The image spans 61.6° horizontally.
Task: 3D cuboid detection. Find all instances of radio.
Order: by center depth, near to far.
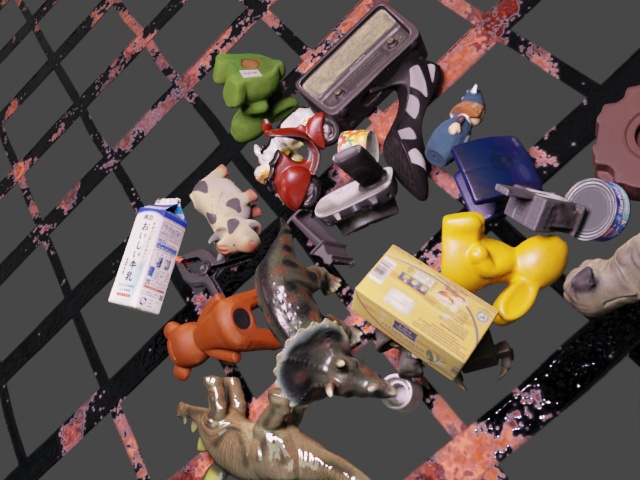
[{"bbox_3d":[0.079,-0.317,1.002,0.229,0.073,0.131,-44,57,7],"label":"radio"}]

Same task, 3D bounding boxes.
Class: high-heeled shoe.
[{"bbox_3d":[0.179,-0.193,0.925,0.145,0.086,0.248,-18,80,-13],"label":"high-heeled shoe"}]

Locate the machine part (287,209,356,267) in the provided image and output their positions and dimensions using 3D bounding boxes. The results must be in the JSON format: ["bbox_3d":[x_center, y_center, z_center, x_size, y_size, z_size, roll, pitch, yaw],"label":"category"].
[{"bbox_3d":[-0.002,-0.003,0.924,0.139,0.084,0.039,48,120,34],"label":"machine part"}]

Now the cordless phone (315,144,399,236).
[{"bbox_3d":[0.042,-0.085,0.869,0.147,0.184,0.089,-23,67,18],"label":"cordless phone"}]

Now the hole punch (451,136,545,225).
[{"bbox_3d":[0.267,-0.099,0.816,0.116,0.092,0.142,-23,59,14],"label":"hole punch"}]

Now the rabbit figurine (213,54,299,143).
[{"bbox_3d":[-0.133,-0.275,1.064,0.159,0.170,0.121,-21,55,-29],"label":"rabbit figurine"}]

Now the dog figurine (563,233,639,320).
[{"bbox_3d":[0.399,0.023,0.656,0.191,0.172,0.121,-28,50,7],"label":"dog figurine"}]

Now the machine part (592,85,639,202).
[{"bbox_3d":[0.469,-0.136,0.742,0.179,0.056,0.179,-10,67,26],"label":"machine part"}]

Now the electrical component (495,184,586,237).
[{"bbox_3d":[0.293,-0.044,0.739,0.075,0.119,0.047,-131,50,-59],"label":"electrical component"}]

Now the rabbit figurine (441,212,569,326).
[{"bbox_3d":[0.258,0.036,0.754,0.173,0.121,0.162,-2,73,11],"label":"rabbit figurine"}]

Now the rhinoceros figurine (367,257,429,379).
[{"bbox_3d":[0.128,0.112,0.803,0.112,0.073,0.190,9,56,2],"label":"rhinoceros figurine"}]

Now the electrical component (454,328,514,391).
[{"bbox_3d":[0.221,0.164,0.766,0.102,0.045,0.078,-25,33,14],"label":"electrical component"}]

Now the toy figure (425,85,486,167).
[{"bbox_3d":[0.228,-0.186,0.879,0.154,0.057,0.064,-52,19,-17],"label":"toy figure"}]

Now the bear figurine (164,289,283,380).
[{"bbox_3d":[-0.177,0.168,0.942,0.196,0.132,0.120,-33,69,39],"label":"bear figurine"}]

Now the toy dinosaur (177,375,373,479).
[{"bbox_3d":[-0.071,0.324,0.824,0.472,0.105,0.198,1,79,37],"label":"toy dinosaur"}]

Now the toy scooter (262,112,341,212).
[{"bbox_3d":[-0.050,-0.146,0.951,0.075,0.135,0.183,-129,56,-68],"label":"toy scooter"}]

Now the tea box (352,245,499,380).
[{"bbox_3d":[0.139,0.095,0.728,0.170,0.068,0.098,36,62,19],"label":"tea box"}]

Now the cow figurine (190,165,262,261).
[{"bbox_3d":[-0.176,-0.045,1.008,0.127,0.085,0.195,-36,57,-17],"label":"cow figurine"}]

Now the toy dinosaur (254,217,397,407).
[{"bbox_3d":[-0.038,0.099,0.836,0.131,0.192,0.405,-37,60,9],"label":"toy dinosaur"}]

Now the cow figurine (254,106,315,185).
[{"bbox_3d":[-0.070,-0.186,1.033,0.167,0.068,0.098,-40,53,5],"label":"cow figurine"}]
